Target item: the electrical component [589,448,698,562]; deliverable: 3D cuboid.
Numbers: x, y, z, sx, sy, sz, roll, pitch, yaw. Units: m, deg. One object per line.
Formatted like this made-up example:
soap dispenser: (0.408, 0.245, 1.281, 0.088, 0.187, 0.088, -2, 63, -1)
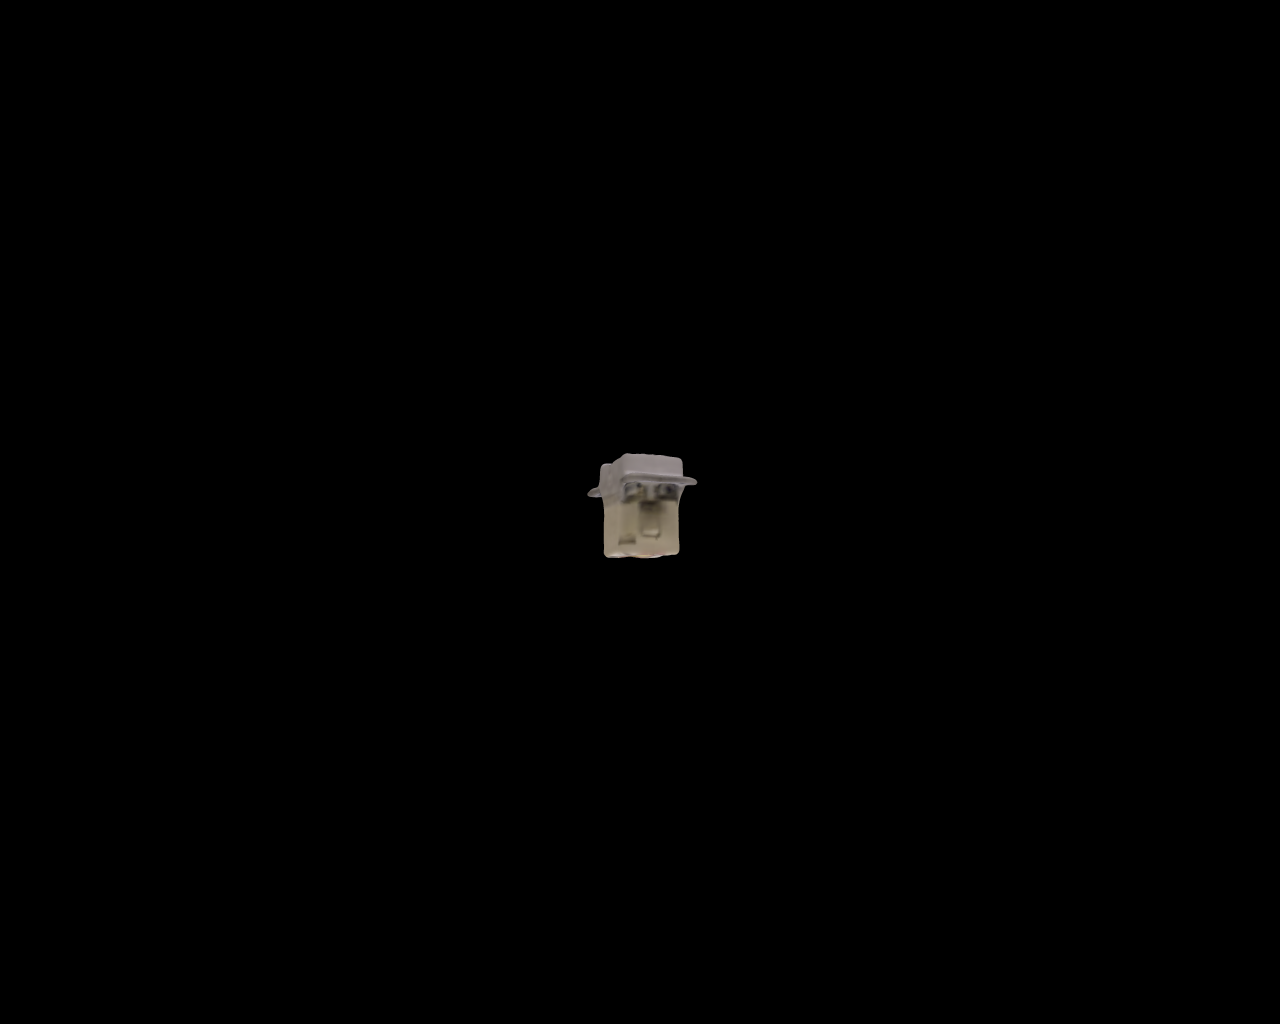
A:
electrical component: (0.001, -0.003, 0.650, 0.042, 0.063, 0.081, 2, -7, -19)
